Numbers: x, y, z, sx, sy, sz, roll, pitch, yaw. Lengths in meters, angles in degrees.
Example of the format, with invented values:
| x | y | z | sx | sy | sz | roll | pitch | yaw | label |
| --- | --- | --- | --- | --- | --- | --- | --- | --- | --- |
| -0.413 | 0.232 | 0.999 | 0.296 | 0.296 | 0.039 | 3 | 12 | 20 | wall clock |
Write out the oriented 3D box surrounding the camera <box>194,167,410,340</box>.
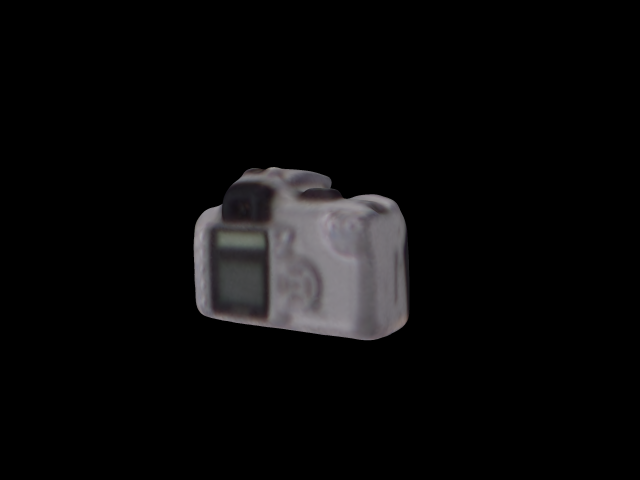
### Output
| x | y | z | sx | sy | sz | roll | pitch | yaw | label |
| --- | --- | --- | --- | --- | --- | --- | --- | --- | --- |
| 0.004 | 0.001 | 0.400 | 0.142 | 0.101 | 0.137 | 3 | 5 | 32 | camera |
